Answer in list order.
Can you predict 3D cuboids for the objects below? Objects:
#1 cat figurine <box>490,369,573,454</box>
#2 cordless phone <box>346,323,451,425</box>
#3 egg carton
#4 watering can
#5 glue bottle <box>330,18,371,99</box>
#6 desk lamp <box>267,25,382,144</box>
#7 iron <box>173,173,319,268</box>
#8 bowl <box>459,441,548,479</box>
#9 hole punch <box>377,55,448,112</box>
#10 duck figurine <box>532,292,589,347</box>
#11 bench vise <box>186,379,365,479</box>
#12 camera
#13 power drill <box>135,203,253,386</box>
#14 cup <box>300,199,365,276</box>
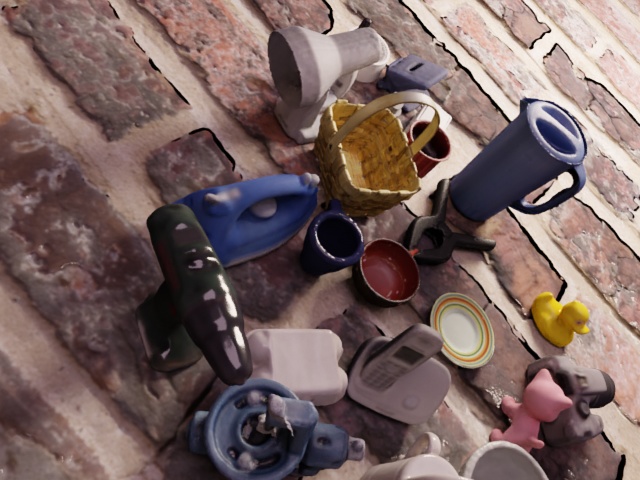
[{"bbox_3d":[0.339,0.273,0.898,0.067,0.117,0.128,35,53,-7],"label":"cat figurine"},{"bbox_3d":[0.133,0.182,0.796,0.148,0.184,0.094,25,55,-14],"label":"cordless phone"},{"bbox_3d":[-0.035,0.175,0.783,0.151,0.069,0.107,4,63,-26],"label":"egg carton"},{"bbox_3d":[0.132,0.328,0.710,0.101,0.193,0.173,5,62,-25],"label":"watering can"},{"bbox_3d":[0.048,-0.335,1.039,0.078,0.173,0.037,37,53,-5],"label":"glue bottle"},{"bbox_3d":[-0.003,-0.263,0.947,0.204,0.213,0.118,-18,74,-34],"label":"desk lamp"},{"bbox_3d":[-0.082,-0.055,0.838,0.259,0.141,0.118,-20,75,-34],"label":"iron"},{"bbox_3d":[0.252,0.380,0.821,0.168,0.074,0.167,13,59,-22],"label":"bowl"},{"bbox_3d":[0.188,-0.331,1.163,0.101,0.091,0.109,48,53,3],"label":"hole punch"},{"bbox_3d":[0.448,0.137,1.050,0.078,0.086,0.104,-22,76,-35],"label":"duck figurine"},{"bbox_3d":[-0.033,0.213,0.668,0.208,0.219,0.121,0,64,-28],"label":"bench vise"},{"bbox_3d":[0.443,0.266,0.968,0.137,0.100,0.143,6,62,-25],"label":"camera"},{"bbox_3d":[-0.156,0.084,0.681,0.076,0.208,0.229,-13,71,-32],"label":"power drill"},{"bbox_3d":[0.008,0.003,0.883,0.092,0.094,0.117,11,59,-22],"label":"cup"}]
